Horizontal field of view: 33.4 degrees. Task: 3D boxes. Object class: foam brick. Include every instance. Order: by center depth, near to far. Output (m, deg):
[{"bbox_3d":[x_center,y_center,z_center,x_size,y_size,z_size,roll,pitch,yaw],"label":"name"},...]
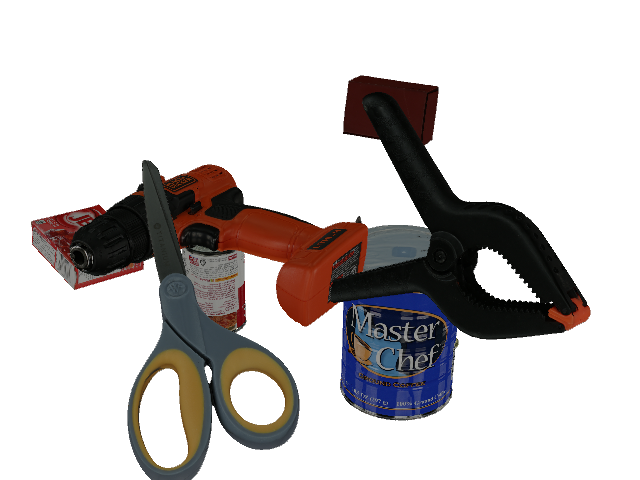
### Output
[{"bbox_3d":[0.065,-0.121,0.995,0.078,0.051,0.053,11,17,16],"label":"foam brick"}]

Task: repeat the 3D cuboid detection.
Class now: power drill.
[{"bbox_3d":[-0.072,0.002,0.819,0.188,0.057,0.184,21,31,23],"label":"power drill"}]

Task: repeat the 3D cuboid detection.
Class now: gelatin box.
[{"bbox_3d":[-0.217,0.004,0.995,0.073,0.030,0.089,-17,40,-36],"label":"gelatin box"}]

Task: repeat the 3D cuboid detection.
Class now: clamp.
[{"bbox_3d":[0.088,-0.003,0.730,0.210,0.165,0.036,22,24,33],"label":"clamp"}]

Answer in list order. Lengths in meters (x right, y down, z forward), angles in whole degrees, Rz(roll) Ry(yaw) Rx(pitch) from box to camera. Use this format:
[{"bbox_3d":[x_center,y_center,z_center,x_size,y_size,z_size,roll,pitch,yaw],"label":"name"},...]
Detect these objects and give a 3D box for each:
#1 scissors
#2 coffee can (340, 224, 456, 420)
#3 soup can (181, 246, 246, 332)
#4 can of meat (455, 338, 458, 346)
[{"bbox_3d":[-0.058,0.035,0.575,0.096,0.201,0.016,1,-35,-1],"label":"scissors"},{"bbox_3d":[0.070,0.071,0.936,0.103,0.140,0.103,1,27,-1],"label":"coffee can"},{"bbox_3d":[-0.116,0.044,1.163,0.068,0.102,0.068,0,25,0],"label":"soup can"},{"bbox_3d":[0.115,0.159,1.316,0.102,0.084,0.057,-7,27,-22],"label":"can of meat"}]
